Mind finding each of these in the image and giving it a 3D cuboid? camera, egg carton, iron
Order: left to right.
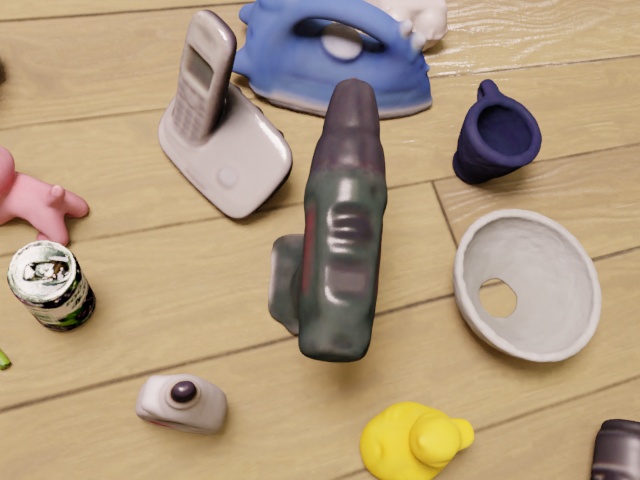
[{"bbox_3d":[0.031,-0.224,0.652,0.258,0.141,0.118,11,67,-9],"label":"iron"},{"bbox_3d":[0.102,-0.317,0.746,0.107,0.069,0.150,-9,71,-17],"label":"egg carton"},{"bbox_3d":[0.321,0.255,0.556,0.143,0.100,0.137,21,65,-5],"label":"camera"}]

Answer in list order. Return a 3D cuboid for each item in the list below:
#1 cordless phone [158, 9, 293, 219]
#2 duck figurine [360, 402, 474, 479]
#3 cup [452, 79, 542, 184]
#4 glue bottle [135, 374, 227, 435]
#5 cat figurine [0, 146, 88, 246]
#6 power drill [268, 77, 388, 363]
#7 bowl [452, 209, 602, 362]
[{"bbox_3d":[-0.088,-0.117,0.557,0.147,0.185,0.094,43,66,6],"label":"cordless phone"},{"bbox_3d":[0.094,0.188,0.535,0.105,0.086,0.077,-6,70,-16],"label":"duck figurine"},{"bbox_3d":[0.193,-0.119,0.676,0.092,0.095,0.117,-5,70,-15],"label":"cup"},{"bbox_3d":[-0.111,0.130,0.460,0.078,0.173,0.037,11,67,-9],"label":"glue bottle"},{"bbox_3d":[-0.288,-0.053,0.519,0.128,0.117,0.067,19,66,-6],"label":"cat figurine"},{"bbox_3d":[0.005,0.002,0.520,0.076,0.208,0.229,5,68,-11],"label":"power drill"},{"bbox_3d":[0.211,0.055,0.623,0.167,0.074,0.167,5,68,-12],"label":"bowl"}]
